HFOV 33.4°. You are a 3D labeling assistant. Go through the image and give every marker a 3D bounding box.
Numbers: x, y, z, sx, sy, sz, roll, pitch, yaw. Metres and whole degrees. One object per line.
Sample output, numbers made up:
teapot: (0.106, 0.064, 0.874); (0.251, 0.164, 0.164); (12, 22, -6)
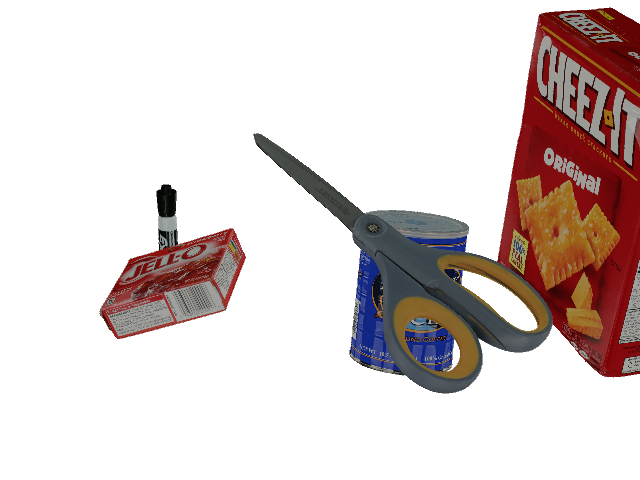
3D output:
marker: (-0.143, 0.006, 1.002); (0.020, 0.121, 0.020); (1, 22, 0)

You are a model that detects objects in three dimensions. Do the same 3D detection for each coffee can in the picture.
coffee can: (0.085, 0.049, 1.038); (0.103, 0.140, 0.103); (5, 12, -1)

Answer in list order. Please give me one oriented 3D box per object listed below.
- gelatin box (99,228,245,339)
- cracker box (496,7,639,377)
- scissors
gelatin box: (-0.104, 0.030, 0.756); (0.089, 0.030, 0.073); (-16, 25, 17)
cracker box: (0.202, -0.036, 0.758); (0.072, 0.214, 0.164); (-8, 33, -17)
scissors: (0.024, 0.012, 0.567); (0.202, 0.016, 0.096); (28, 52, 16)
